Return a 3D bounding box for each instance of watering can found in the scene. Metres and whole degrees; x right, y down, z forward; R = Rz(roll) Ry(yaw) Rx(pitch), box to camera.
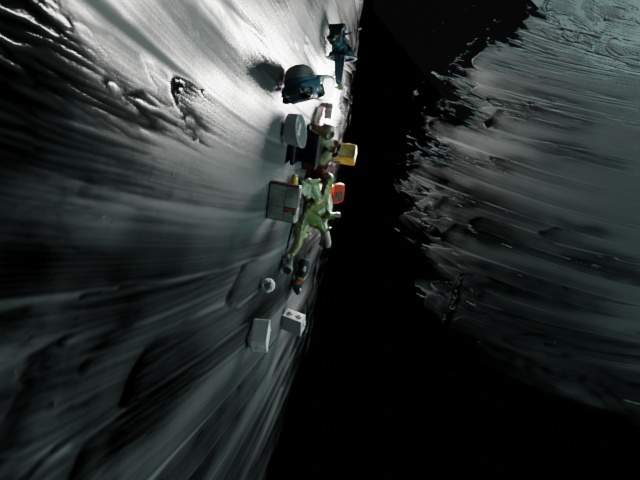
[{"bbox_3d":[0.007,-0.112,2.233,0.226,0.104,0.345,-56,138,-76],"label":"watering can"}]

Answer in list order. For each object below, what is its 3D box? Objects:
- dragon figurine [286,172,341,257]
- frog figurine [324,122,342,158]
[{"bbox_3d":[-0.046,-0.123,1.969,0.418,0.122,0.238,-48,130,-40],"label":"dragon figurine"},{"bbox_3d":[0.017,-0.420,2.133,0.162,0.122,0.136,65,5,19],"label":"frog figurine"}]
